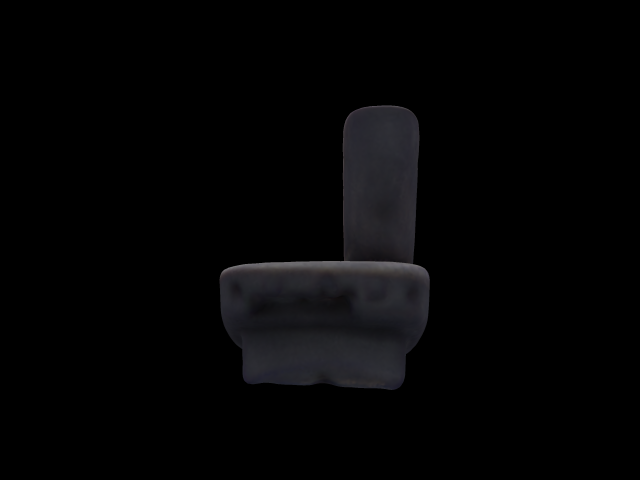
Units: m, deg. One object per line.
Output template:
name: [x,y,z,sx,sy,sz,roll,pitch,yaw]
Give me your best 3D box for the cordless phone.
cordless phone: [0.004,0.001,0.400,0.147,0.185,0.094,-1,11,-3]
